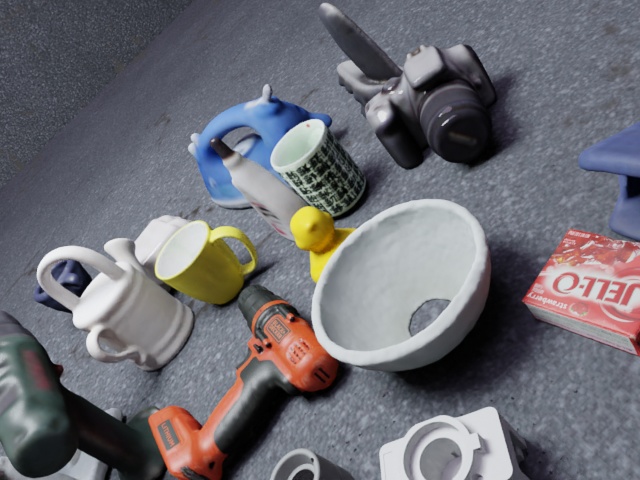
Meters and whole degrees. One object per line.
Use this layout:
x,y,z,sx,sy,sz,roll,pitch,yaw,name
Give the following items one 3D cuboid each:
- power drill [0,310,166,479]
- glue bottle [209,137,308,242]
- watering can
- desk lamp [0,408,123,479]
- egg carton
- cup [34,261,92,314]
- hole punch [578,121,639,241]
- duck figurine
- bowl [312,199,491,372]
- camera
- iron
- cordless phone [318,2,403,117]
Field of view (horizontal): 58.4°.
-0.260,0.175,0.596,0.076,0.209,0.228,-50,33,-8,power drill
-0.071,-0.062,0.688,0.077,0.174,0.037,10,61,51,glue bottle
-0.265,0.072,0.729,0.101,0.195,0.172,-41,33,4,watering can
-0.348,0.243,0.610,0.117,0.214,0.203,-27,36,24,desk lamp
-0.244,0.030,0.869,0.107,0.070,0.150,12,62,52,egg carton
-0.404,0.086,0.956,0.117,0.095,0.092,-7,48,43,cup
0.256,-0.055,0.404,0.101,0.091,0.108,-50,33,-9,hole punch
0.006,0.002,0.615,0.077,0.086,0.104,-45,33,-2,duck figurine
0.078,0.049,0.494,0.167,0.075,0.167,-28,36,23,bowl
0.124,-0.143,0.636,0.143,0.101,0.136,-31,35,20,camera
-0.114,-0.133,0.845,0.257,0.142,0.118,-17,42,35,iron
0.056,-0.238,0.737,0.094,0.186,0.147,-41,33,4,cordless phone
